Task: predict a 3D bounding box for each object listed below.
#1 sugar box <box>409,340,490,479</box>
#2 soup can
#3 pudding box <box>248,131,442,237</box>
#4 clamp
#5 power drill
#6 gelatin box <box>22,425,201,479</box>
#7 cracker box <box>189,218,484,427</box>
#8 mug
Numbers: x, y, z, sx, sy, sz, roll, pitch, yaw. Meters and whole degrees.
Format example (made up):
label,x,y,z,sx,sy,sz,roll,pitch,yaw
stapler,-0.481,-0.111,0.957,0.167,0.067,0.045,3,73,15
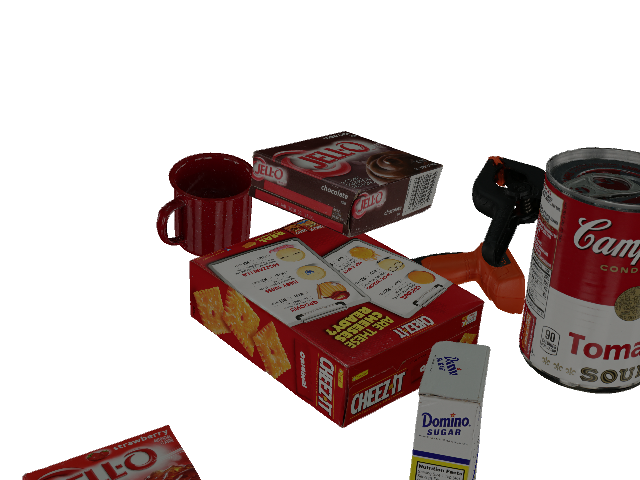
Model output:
label,x,y,z,sx,sy,sz,roll,pitch,yaw
sugar box,0.082,0.165,0.721,0.048,0.176,0.093,5,17,11
soup can,0.136,0.014,0.520,0.068,0.102,0.068,3,27,-2
pudding box,0.019,-0.043,0.754,0.090,0.039,0.113,24,23,31
clamp,0.200,-0.033,0.996,0.120,0.039,0.171,-3,33,0
power drill,0.125,0.052,1.175,0.187,0.057,0.184,-3,29,-5
gelatin box,-0.112,0.144,0.587,0.089,0.030,0.073,-16,28,-20
cracker box,0.010,0.062,0.949,0.163,0.072,0.214,-21,37,-36
mug,-0.123,-0.031,1.131,0.093,0.081,0.117,33,45,32
